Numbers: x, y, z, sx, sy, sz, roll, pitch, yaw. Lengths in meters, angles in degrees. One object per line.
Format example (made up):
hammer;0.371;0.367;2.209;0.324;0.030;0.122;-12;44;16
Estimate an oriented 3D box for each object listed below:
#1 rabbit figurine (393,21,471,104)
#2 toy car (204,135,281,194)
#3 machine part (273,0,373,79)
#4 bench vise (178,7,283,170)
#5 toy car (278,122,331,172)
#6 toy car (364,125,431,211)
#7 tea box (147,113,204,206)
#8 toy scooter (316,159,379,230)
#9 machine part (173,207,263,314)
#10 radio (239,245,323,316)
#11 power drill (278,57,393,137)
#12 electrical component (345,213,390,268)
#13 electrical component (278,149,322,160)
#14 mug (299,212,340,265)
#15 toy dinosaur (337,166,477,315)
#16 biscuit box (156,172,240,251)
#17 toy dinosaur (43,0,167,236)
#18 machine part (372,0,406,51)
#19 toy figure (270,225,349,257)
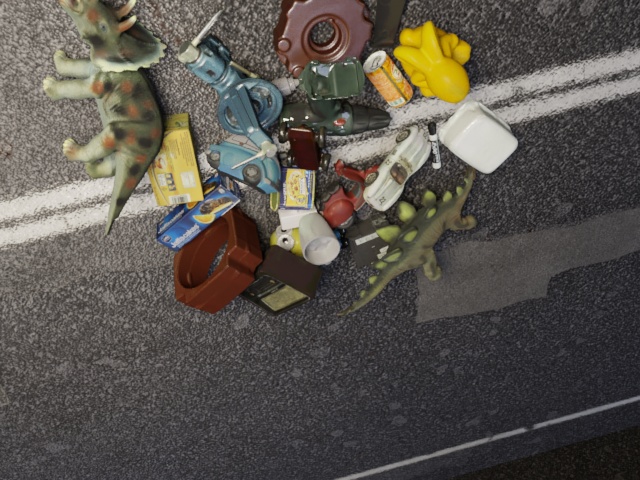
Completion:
rabbit figurine;0.216;-0.321;0.974;0.122;0.173;0.162;-35;136;22
toy car;-0.140;-0.161;1.064;0.103;0.162;0.109;-64;167;-5
machine part;0.006;-0.365;0.952;0.179;0.056;0.179;-9;133;-10
bench vise;-0.137;-0.239;0.915;0.129;0.241;0.223;-31;149;8
toy car;-0.027;-0.180;1.028;0.089;0.053;0.202;9;169;6
toy car;0.168;-0.154;1.151;0.073;0.056;0.201;41;83;-33
tea box;-0.289;-0.155;1.052;0.098;0.068;0.169;-8;132;-9
toy scooter;0.054;-0.110;1.188;0.184;0.075;0.135;-45;131;17
machine part;-0.222;0.041;1.161;0.201;0.201;0.087;-41;131;21
radio;-0.101;0.095;1.211;0.131;0.073;0.229;31;150;-15
power drill;0.035;-0.256;1.002;0.232;0.086;0.207;-5;174;-3
electrical component;0.128;0.008;1.332;0.115;0.058;0.134;-19;135;4
electrical component;-0.041;-0.193;1.121;0.094;0.021;0.063;-8;133;-7
mug;-0.002;-0.004;1.180;0.081;0.107;0.109;-27;135;8
toy dinosaur;0.220;0.010;1.274;0.198;0.105;0.471;29;98;-40
biscuit box;-0.264;-0.059;1.153;0.203;0.063;0.059;-37;130;18
toy dinosaur;-0.332;-0.210;0.903;0.192;0.131;0.404;-8;118;2
machine part;0.124;-0.409;0.959;0.084;0.039;0.138;-5;132;-19
toy figure;-0.028;0.007;1.267;0.180;0.082;0.089;-2;130;-14
